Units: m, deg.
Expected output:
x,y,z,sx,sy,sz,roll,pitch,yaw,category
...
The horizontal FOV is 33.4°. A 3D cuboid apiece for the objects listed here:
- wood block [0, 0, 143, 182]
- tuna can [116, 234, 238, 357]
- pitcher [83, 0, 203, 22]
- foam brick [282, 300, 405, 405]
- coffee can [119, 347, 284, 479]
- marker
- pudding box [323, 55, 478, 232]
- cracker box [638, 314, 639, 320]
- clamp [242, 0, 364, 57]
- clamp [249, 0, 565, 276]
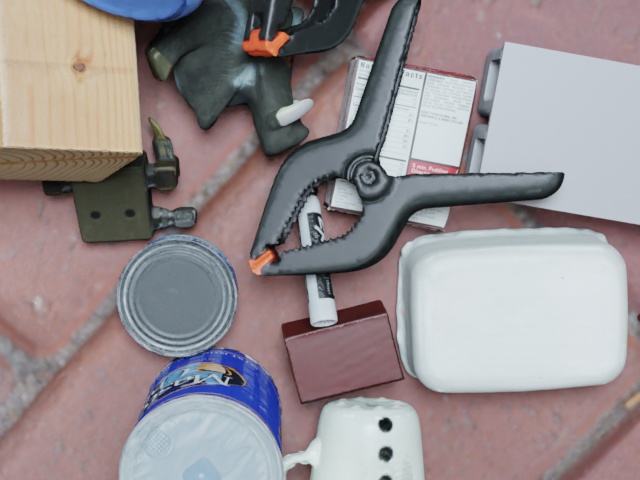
x,y,z,sx,sy,sz,roll,pitch,yaw,category
-0.175,-0.147,0.677,0.090,0.090,0.206,0,81,-31,wood block
-0.102,0.039,0.770,0.086,0.034,0.086,0,97,-2,tuna can
-0.083,-0.260,0.619,0.149,0.145,0.242,31,66,-32,pitcher
0.016,0.080,0.770,0.078,0.053,0.051,-14,98,0,foam brick
-0.076,0.138,0.729,0.103,0.140,0.103,0,97,-2,coffee can
-0.005,0.001,0.751,0.020,0.020,0.121,-7,71,-1,marker
0.057,-0.068,0.760,0.090,0.039,0.113,11,95,-3,pudding box
0.318,0.038,0.694,0.164,0.213,0.072,-40,95,3,cracker box
0.016,-0.176,0.707,0.120,0.039,0.171,39,75,-29,clamp
0.045,-0.037,0.713,0.210,0.036,0.164,-45,81,6,clamp
